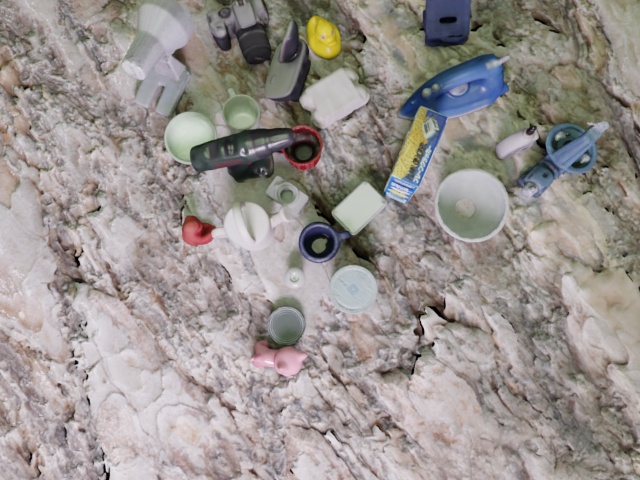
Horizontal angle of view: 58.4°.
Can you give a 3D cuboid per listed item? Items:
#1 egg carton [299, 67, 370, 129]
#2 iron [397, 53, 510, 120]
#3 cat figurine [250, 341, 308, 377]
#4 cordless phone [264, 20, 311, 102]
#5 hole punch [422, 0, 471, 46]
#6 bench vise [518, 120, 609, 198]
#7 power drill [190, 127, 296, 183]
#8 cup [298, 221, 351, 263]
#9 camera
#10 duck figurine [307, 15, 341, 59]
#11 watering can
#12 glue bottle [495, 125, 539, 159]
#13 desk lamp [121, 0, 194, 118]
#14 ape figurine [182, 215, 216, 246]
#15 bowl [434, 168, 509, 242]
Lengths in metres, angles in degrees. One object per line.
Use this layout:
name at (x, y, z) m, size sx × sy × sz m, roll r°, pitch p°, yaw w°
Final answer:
egg carton at (0.033, -0.332, 1.332) m, size 0.150 × 0.069 × 0.107 m, roll -33°, pitch 85°, yaw -2°
iron at (0.302, -0.346, 1.291) m, size 0.258 × 0.141 × 0.118 m, roll -22°, pitch 84°, yaw -1°
cat figurine at (-0.091, 0.264, 1.257) m, size 0.127 × 0.118 × 0.067 m, roll 6°, pitch 85°, yaw 2°
cordless phone at (-0.079, -0.399, 1.283) m, size 0.094 × 0.185 × 0.148 m, roll 13°, pitch 85°, yaw 3°
hole punch at (0.297, -0.512, 1.331) m, size 0.108 × 0.091 × 0.101 m, roll -4°, pitch 85°, yaw 1°
bench vise at (0.532, -0.170, 1.230) m, size 0.121 × 0.220 × 0.207 m, roll 27°, pitch 86°, yaw 4°
power drill at (-0.158, -0.187, 1.254) m, size 0.229 × 0.208 × 0.076 m, roll -11°, pitch 84°, yaw 0°
cup at (0.012, 0.005, 1.289) m, size 0.117 × 0.095 × 0.092 m, roll -17°, pitch 84°, yaw 0°
camera at (-0.179, -0.483, 1.335) m, size 0.143 × 0.101 × 0.137 m, roll -19°, pitch 85°, yaw 0°
duck figurine at (0.008, -0.485, 1.338) m, size 0.077 × 0.086 × 0.104 m, roll -30°, pitch 85°, yaw -1°
watering can at (-0.150, -0.037, 1.247) m, size 0.173 × 0.194 × 0.101 m, roll -37°, pitch 85°, yaw -2°
glue bottle at (0.444, -0.222, 1.261) m, size 0.078 × 0.173 × 0.037 m, roll -19°, pitch 84°, yaw 0°
desk lamp at (-0.358, -0.408, 1.276) m, size 0.118 × 0.213 × 0.203 m, roll 23°, pitch 86°, yaw 4°
ape figurine at (-0.283, -0.024, 1.300) m, size 0.076 × 0.092 × 0.078 m, roll -30°, pitch 85°, yaw -1°
bowl at (0.337, -0.075, 1.299) m, size 0.167 × 0.075 × 0.167 m, roll 0°, pitch 85°, yaw 1°
